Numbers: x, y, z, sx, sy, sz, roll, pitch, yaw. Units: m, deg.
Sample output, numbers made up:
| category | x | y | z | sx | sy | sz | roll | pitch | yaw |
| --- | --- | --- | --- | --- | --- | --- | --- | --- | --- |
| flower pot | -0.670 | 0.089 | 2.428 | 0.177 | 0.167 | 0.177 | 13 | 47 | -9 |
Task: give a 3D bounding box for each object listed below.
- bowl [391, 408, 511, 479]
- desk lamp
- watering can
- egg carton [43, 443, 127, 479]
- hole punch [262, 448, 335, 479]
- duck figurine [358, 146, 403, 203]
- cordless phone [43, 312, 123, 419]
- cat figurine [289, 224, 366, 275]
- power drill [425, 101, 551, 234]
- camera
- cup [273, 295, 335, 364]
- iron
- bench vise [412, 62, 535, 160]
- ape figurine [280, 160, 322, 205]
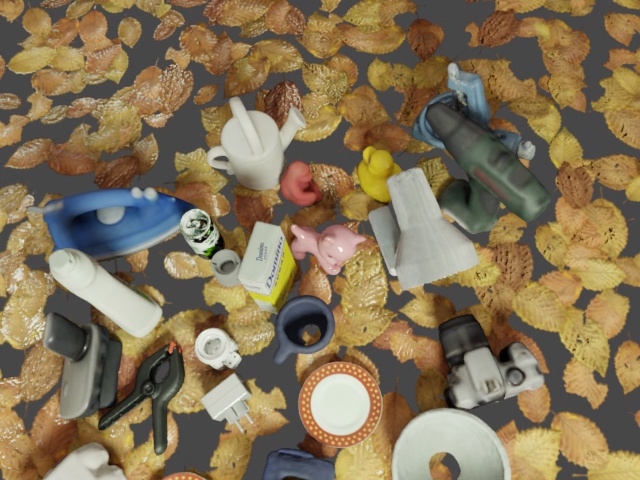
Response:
| category | x | y | z | sx | sy | sz | roll | pitch | yaw |
| --- | --- | --- | --- | --- | --- | --- | --- | --- | --- |
| bowl | 0.185 | 0.333 | 0.830 | 0.167 | 0.075 | 0.167 | -1 | 69 | 3 |
| desk lamp | 0.149 | -0.007 | 0.888 | 0.118 | 0.214 | 0.203 | -19 | 69 | -4 |
| watering can | -0.111 | -0.176 | 0.980 | 0.173 | 0.194 | 0.100 | -43 | 72 | -12 |
| egg carton | -0.363 | 0.381 | 0.847 | 0.107 | 0.069 | 0.150 | 41 | 76 | 17 |
| hole punch | -0.036 | 0.356 | 0.825 | 0.108 | 0.091 | 0.101 | 8 | 70 | 7 |
| duck figurine | 0.110 | -0.120 | 1.003 | 0.077 | 0.086 | 0.104 | -36 | 71 | -10 |
| cordless phone | -0.377 | 0.189 | 0.860 | 0.094 | 0.185 | 0.147 | -5 | 69 | 2 |
| cat figurine | 0.009 | 0.003 | 0.945 | 0.127 | 0.118 | 0.067 | 21 | 72 | 11 |
| power drill | 0.250 | -0.099 | 0.921 | 0.229 | 0.208 | 0.076 | 40 | 76 | 17 |
| camera | 0.248 | 0.178 | 0.871 | 0.143 | 0.101 | 0.136 | -17 | 69 | -3 |
| cup | -0.028 | 0.152 | 0.901 | 0.091 | 0.095 | 0.118 | 35 | 75 | 15 |
| iron | -0.347 | -0.050 | 0.974 | 0.258 | 0.141 | 0.118 | -14 | 69 | -2 |
| bench vise | 0.263 | -0.208 | 0.956 | 0.207 | 0.220 | 0.121 | 9 | 70 | 7 |
| ape figurine | -0.035 | -0.106 | 1.003 | 0.076 | 0.092 | 0.078 | 4 | 69 | 5 |
